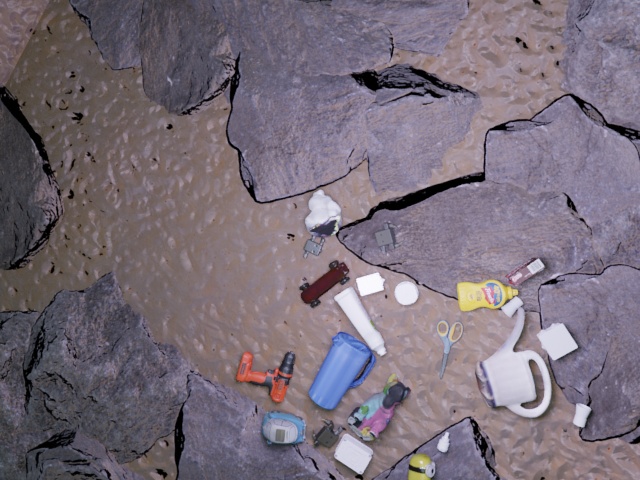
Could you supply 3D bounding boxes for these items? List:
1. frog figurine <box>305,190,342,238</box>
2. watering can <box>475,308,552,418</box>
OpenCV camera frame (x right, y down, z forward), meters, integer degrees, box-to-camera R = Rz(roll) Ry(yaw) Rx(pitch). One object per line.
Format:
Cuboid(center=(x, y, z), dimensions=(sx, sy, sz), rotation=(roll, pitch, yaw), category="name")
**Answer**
Cuboid(center=(0.006, -0.092, 1.829), dimensions=(0.136, 0.121, 0.163), rotation=(-37, 46, 15), category="frog figurine")
Cuboid(center=(0.613, 0.408, 1.673), dimensions=(0.224, 0.104, 0.349), rotation=(-15, 85, 9), category="watering can")
